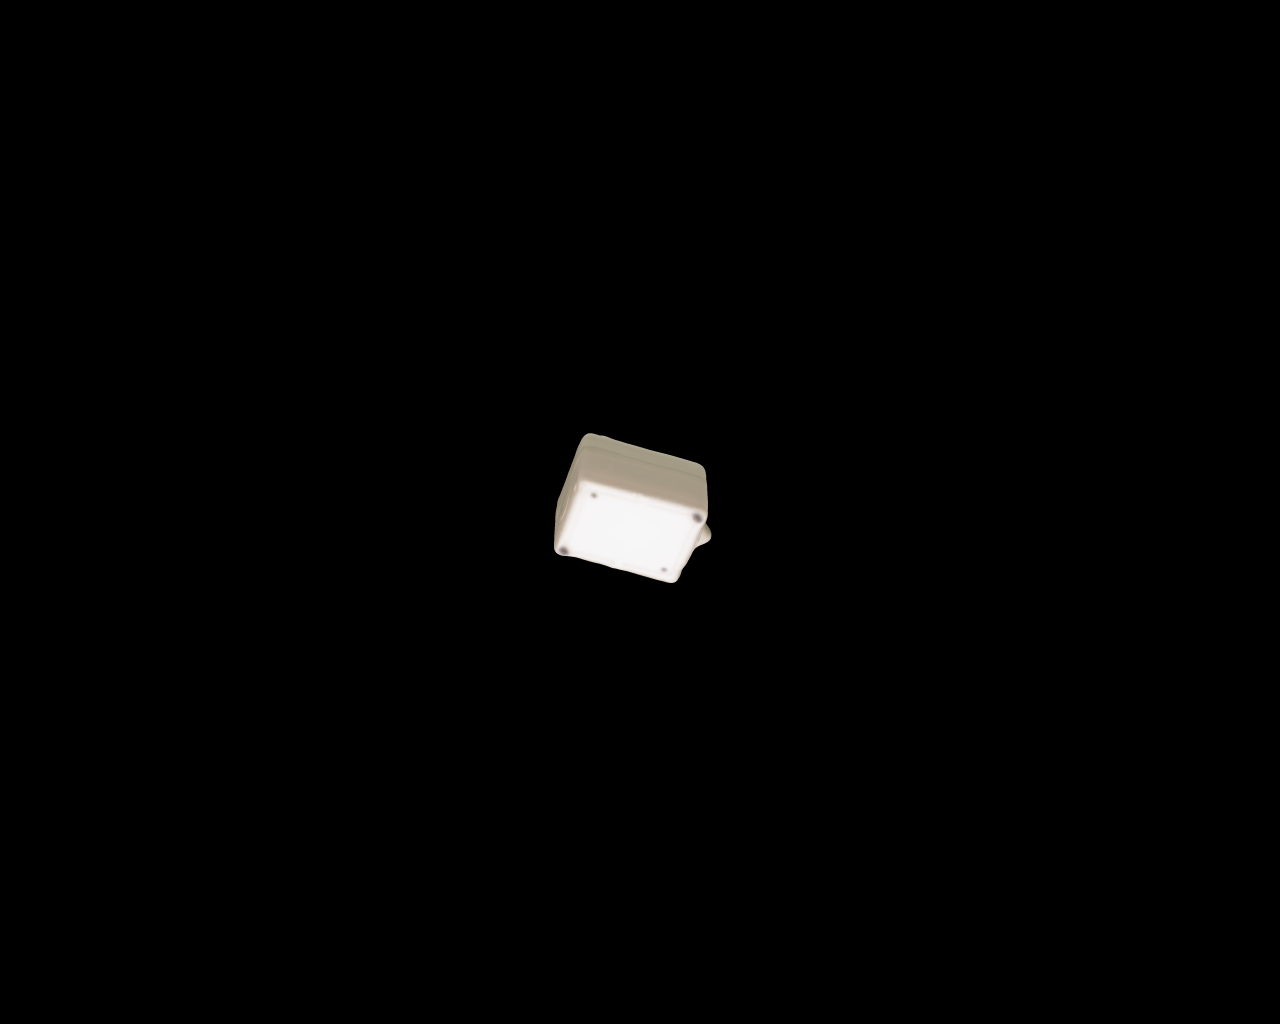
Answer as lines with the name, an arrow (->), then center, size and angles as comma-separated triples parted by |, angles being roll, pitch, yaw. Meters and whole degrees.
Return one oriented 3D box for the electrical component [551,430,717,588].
electrical component -> 0.001, -0.003, 0.650 | 0.096, 0.061, 0.061 | 15, 36, -11
